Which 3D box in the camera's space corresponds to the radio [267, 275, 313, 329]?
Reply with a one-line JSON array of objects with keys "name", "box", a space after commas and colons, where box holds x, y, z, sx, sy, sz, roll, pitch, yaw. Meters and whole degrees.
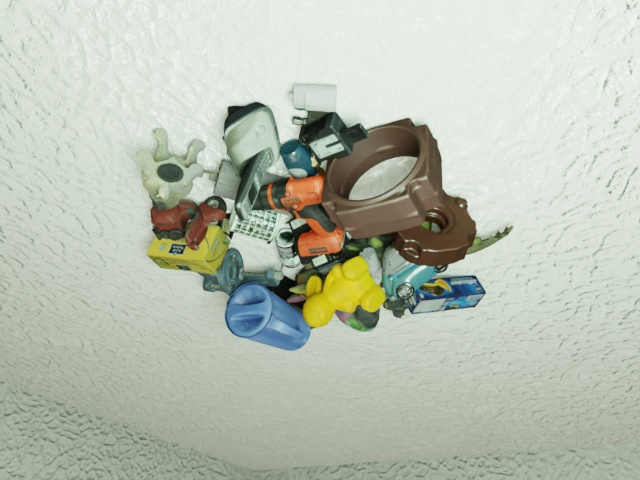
[{"name": "radio", "box": [-0.092, 0.177, 1.505, 0.131, 0.073, 0.229, -25, 134, 36]}]

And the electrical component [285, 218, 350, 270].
[{"name": "electrical component", "box": [-0.002, -0.004, 1.184, 0.115, 0.134, 0.058, -23, 178, 40]}]

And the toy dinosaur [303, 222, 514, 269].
[{"name": "toy dinosaur", "box": [0.188, 0.026, 1.221, 0.472, 0.105, 0.198, -5, 140, 9]}]

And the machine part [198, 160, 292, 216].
[{"name": "machine part", "box": [-0.128, -0.106, 1.102, 0.243, 0.079, 0.079, 16, 144, -12]}]

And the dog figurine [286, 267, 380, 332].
[{"name": "dog figurine", "box": [0.028, 0.151, 1.368, 0.219, 0.191, 0.108, -5, 153, -11]}]

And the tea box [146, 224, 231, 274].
[{"name": "tea box", "box": [-0.310, 0.018, 1.266, 0.170, 0.098, 0.068, 3, 147, 23]}]

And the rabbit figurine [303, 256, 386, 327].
[{"name": "rabbit figurine", "box": [0.027, 0.117, 1.162, 0.121, 0.173, 0.162, 58, 160, -21]}]

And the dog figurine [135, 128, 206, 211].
[{"name": "dog figurine", "box": [-0.305, -0.098, 1.069, 0.121, 0.172, 0.190, 23, 136, -5]}]

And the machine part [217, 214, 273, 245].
[{"name": "machine part", "box": [-0.173, -0.028, 1.258, 0.139, 0.039, 0.084, 11, 137, -4]}]

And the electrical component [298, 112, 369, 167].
[{"name": "electrical component", "box": [0.028, -0.184, 0.944, 0.119, 0.048, 0.074, -21, 130, 31]}]

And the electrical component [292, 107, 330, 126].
[{"name": "electrical component", "box": [-0.002, -0.220, 0.966, 0.094, 0.021, 0.063, 10, 144, -4]}]

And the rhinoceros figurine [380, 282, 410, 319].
[{"name": "rhinoceros figurine", "box": [0.217, 0.139, 1.407, 0.112, 0.073, 0.190, -1, 143, -13]}]

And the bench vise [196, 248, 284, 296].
[{"name": "bench vise", "box": [-0.201, 0.097, 1.374, 0.241, 0.129, 0.223, 0, 147, 17]}]

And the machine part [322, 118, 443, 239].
[{"name": "machine part", "box": [0.109, -0.111, 0.947, 0.202, 0.201, 0.087, -14, 138, 27]}]

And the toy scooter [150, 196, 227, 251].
[{"name": "toy scooter", "box": [-0.300, -0.033, 1.184, 0.184, 0.135, 0.075, -2, 146, 14]}]

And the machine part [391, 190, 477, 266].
[{"name": "machine part", "box": [0.222, -0.029, 1.069, 0.179, 0.179, 0.056, 6, 142, 1]}]

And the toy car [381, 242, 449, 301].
[{"name": "toy car", "box": [0.184, 0.046, 1.111, 0.161, 0.109, 0.103, -39, 101, 17]}]

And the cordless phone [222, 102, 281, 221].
[{"name": "cordless phone", "box": [-0.135, -0.140, 0.962, 0.089, 0.184, 0.146, 5, 146, 10]}]

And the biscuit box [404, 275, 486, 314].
[{"name": "biscuit box", "box": [0.307, 0.133, 1.325, 0.203, 0.063, 0.059, -3, 138, -25]}]

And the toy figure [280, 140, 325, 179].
[{"name": "toy figure", "box": [-0.025, -0.134, 1.066, 0.064, 0.058, 0.154, 33, 168, 42]}]
